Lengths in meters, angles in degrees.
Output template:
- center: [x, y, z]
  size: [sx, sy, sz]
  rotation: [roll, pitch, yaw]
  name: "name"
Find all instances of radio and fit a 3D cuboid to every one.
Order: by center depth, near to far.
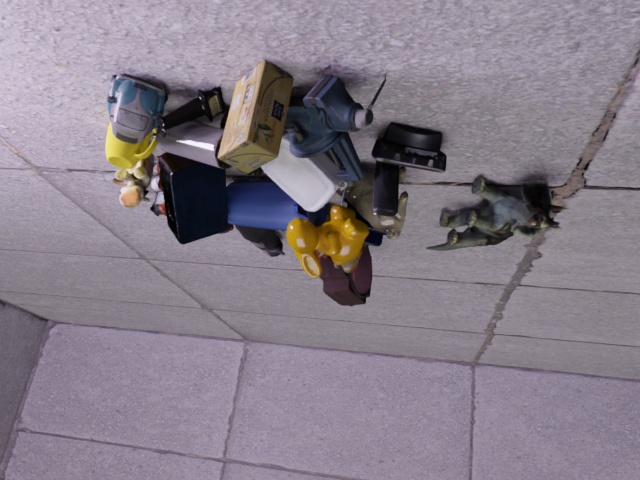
- center: [-0.283, -0.103, 1.215]
  size: [0.131, 0.073, 0.229]
  rotation: [-23, 140, -26]
  name: "radio"

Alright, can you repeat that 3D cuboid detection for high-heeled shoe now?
- center: [-0.190, -0.030, 1.578]
  size: [0.248, 0.086, 0.145]
  rotation: [46, 171, -31]
  name: "high-heeled shoe"

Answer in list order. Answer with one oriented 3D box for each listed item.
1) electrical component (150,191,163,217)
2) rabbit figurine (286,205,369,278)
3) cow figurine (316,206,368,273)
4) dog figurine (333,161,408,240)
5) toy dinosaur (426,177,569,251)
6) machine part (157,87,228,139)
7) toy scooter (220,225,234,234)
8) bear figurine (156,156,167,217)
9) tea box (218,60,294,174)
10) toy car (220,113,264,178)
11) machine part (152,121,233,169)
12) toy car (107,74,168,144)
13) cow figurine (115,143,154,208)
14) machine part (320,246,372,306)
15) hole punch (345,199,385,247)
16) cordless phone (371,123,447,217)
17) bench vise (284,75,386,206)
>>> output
- center: [-0.385, -0.102, 1.429]
  size: [0.119, 0.075, 0.047]
  rotation: [-1, 155, 14]
  name: "electrical component"
- center: [-0.002, -0.004, 1.201]
  size: [0.173, 0.122, 0.162]
  rotation: [6, 127, -33]
  name: "rabbit figurine"
- center: [0.039, -0.003, 1.389]
  size: [0.127, 0.195, 0.085]
  rotation: [-37, 167, 28]
  name: "cow figurine"
- center: [0.087, -0.088, 1.182]
  size: [0.191, 0.172, 0.121]
  rotation: [3, 147, -6]
  name: "dog figurine"
- center: [0.407, -0.040, 1.263]
  size: [0.192, 0.131, 0.404]
  rotation: [12, 164, -8]
  name: "toy dinosaur"
- center: [-0.244, -0.241, 1.021]
  size: [0.139, 0.039, 0.084]
  rotation: [-28, 164, -8]
  name: "machine part"
- center: [-0.299, -0.062, 1.493]
  size: [0.135, 0.075, 0.184]
  rotation: [15, 160, -13]
  name: "toy scooter"
- center: [-0.345, -0.124, 1.291]
  size: [0.120, 0.132, 0.195]
  rotation: [29, 170, 17]
  name: "bear figurine"
- center: [-0.111, -0.213, 0.937]
  size: [0.068, 0.169, 0.098]
  rotation: [24, 154, -34]
  name: "tea box"
- center: [-0.158, -0.201, 1.136]
  size: [0.089, 0.053, 0.202]
  rotation: [27, 157, 7]
  name: "toy car"
- center: [-0.243, -0.197, 1.078]
  size: [0.244, 0.079, 0.079]
  rotation: [18, 164, 29]
  name: "machine part"
- center: [-0.368, -0.242, 1.048]
  size: [0.109, 0.103, 0.161]
  rotation: [19, 153, -22]
  name: "toy car"
- center: [-0.421, -0.137, 1.231]
  size: [0.068, 0.167, 0.098]
  rotation: [4, 156, -3]
  name: "cow figurine"
- center: [0.079, 0.073, 1.519]
  size: [0.087, 0.201, 0.200]
  rotation: [-5, 154, 25]
  name: "machine part"
- center: [0.122, -0.056, 1.304]
  size: [0.142, 0.115, 0.092]
  rotation: [13, 164, -8]
  name: "hole punch"
- center: [0.171, -0.123, 1.041]
  size: [0.147, 0.184, 0.088]
  rotation: [10, 153, -5]
  name: "cordless phone"
- center: [0.028, -0.188, 0.991]
  size: [0.224, 0.129, 0.240]
  rotation: [2, 140, 35]
  name: "bench vise"
